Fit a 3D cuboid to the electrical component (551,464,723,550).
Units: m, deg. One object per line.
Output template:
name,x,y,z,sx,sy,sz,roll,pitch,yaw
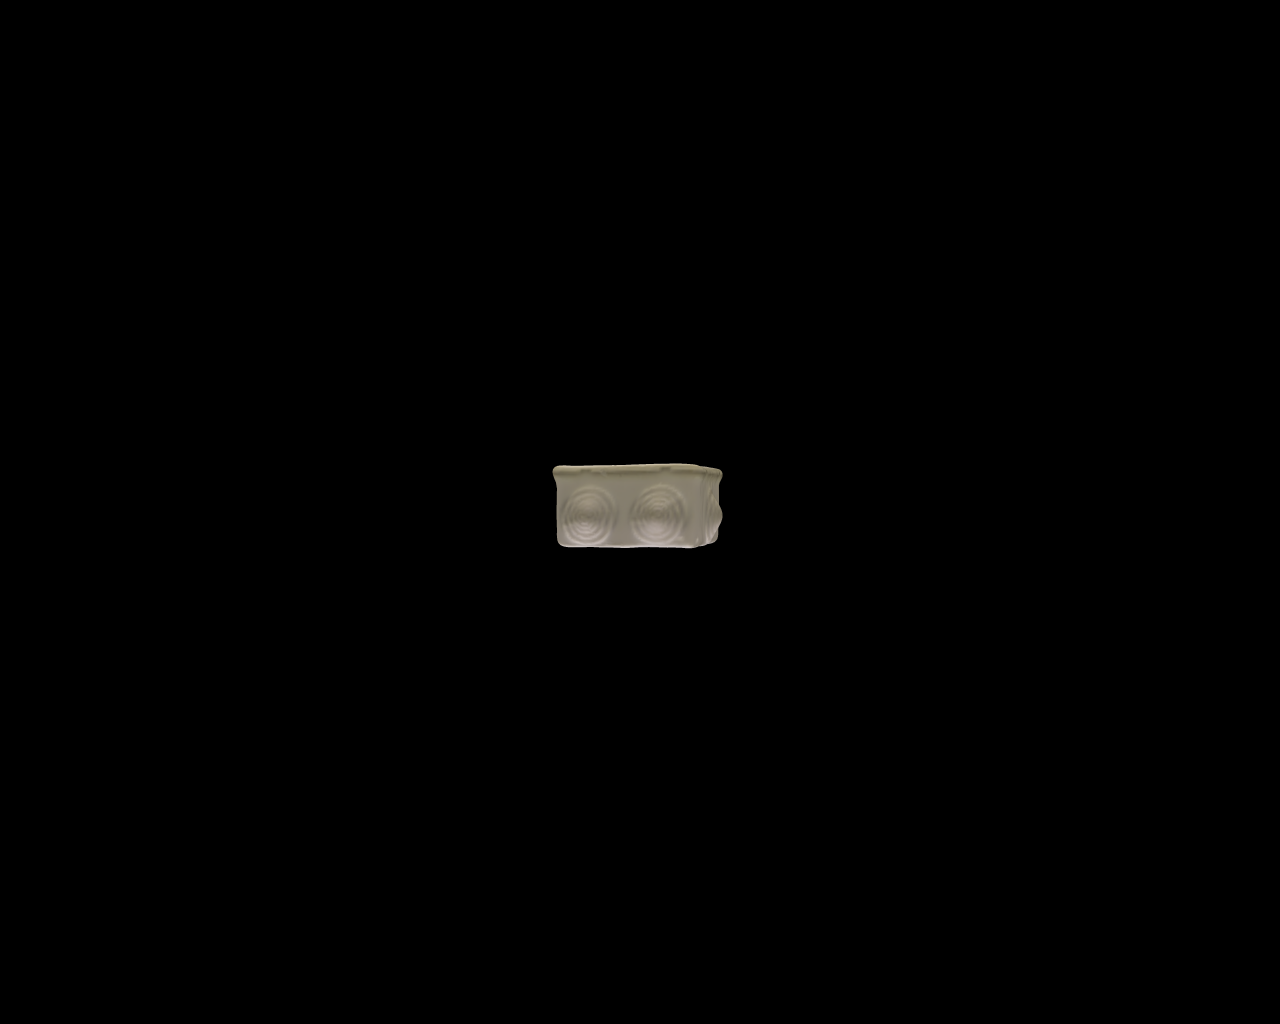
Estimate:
electrical component,0.001,-0.003,0.650,0.100,0.048,0.100,0,0,13
